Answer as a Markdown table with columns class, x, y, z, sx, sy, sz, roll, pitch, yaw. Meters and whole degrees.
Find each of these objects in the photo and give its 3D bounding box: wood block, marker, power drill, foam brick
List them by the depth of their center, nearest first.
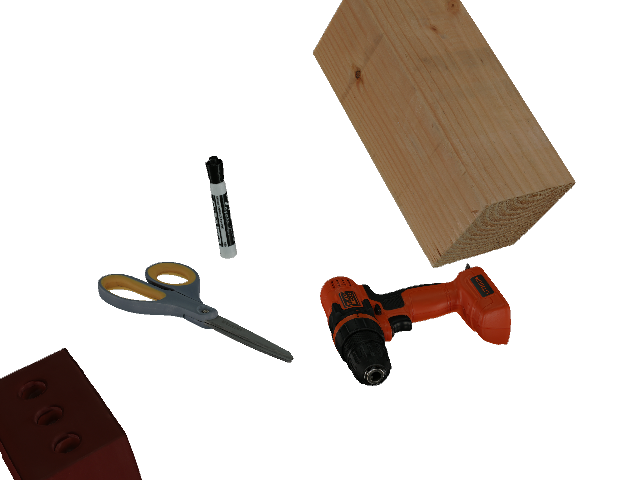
| class | x | y | z | sx | sy | sz | roll | pitch | yaw |
| --- | --- | --- | --- | --- | --- | --- | --- | --- | --- |
| foam brick | -0.130 | 0.104 | 0.536 | 0.052 | 0.051 | 0.078 | -26 | 42 | -23 |
| wood block | 0.089 | -0.096 | 0.815 | 0.090 | 0.206 | 0.091 | -14 | -24 | -32 |
| power drill | 0.102 | 0.086 | 1.136 | 0.187 | 0.057 | 0.184 | -6 | 28 | -10 |
| marker | -0.109 | -0.037 | 1.176 | 0.020 | 0.121 | 0.020 | -5 | 28 | 3 |

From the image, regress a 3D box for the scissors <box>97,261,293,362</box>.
| class | x | y | z | sx | sy | sz | roll | pitch | yaw |
| --- | --- | --- | --- | --- | --- | --- | --- | --- | --- |
| scissors | -0.093 | 0.055 | 0.900 | 0.202 | 0.016 | 0.096 | 14 | 26 | 22 |
